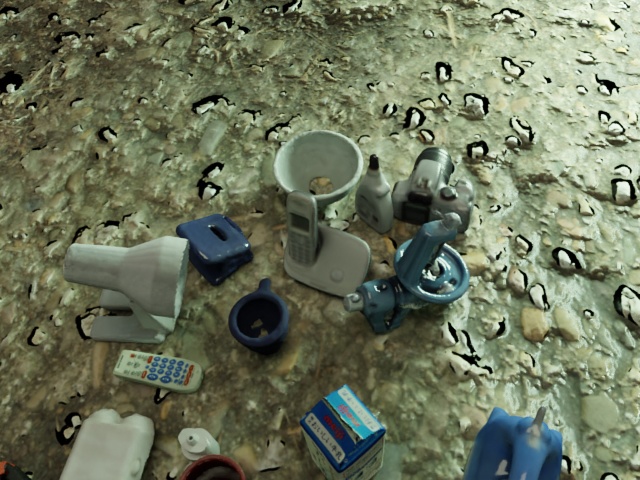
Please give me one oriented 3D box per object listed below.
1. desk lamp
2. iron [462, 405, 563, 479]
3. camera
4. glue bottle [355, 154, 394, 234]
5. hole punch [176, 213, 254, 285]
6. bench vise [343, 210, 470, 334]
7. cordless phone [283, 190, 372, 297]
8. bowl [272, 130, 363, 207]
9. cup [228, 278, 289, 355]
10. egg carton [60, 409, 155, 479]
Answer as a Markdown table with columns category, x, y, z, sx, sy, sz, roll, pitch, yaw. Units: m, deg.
| category | x | y | z | sx | sy | sz | roll | pitch | yaw |
| --- | --- | --- | --- | --- | --- | --- | --- | --- | --- |
| desk lamp | -0.282 | 0.077 | 0.877 | 0.203 | 0.214 | 0.118 | 0 | 57 | 5 |
| iron | 0.235 | 0.331 | 0.710 | 0.118 | 0.141 | 0.258 | 18 | 60 | 16 |
| camera | 0.209 | -0.102 | 1.021 | 0.143 | 0.101 | 0.137 | 14 | 59 | 14 |
| glue bottle | 0.093 | -0.085 | 0.976 | 0.037 | 0.173 | 0.078 | -37 | 61 | -18 |
| hole punch | -0.181 | 0.003 | 0.990 | 0.101 | 0.091 | 0.108 | -38 | 62 | -19 |
| bench vise | 0.141 | 0.056 | 0.851 | 0.208 | 0.220 | 0.121 | -36 | 61 | -18 |
| cordless phone | 0.008 | 0.003 | 0.918 | 0.147 | 0.185 | 0.094 | 18 | 60 | 16 |
| bowl | -0.002 | -0.121 | 1.066 | 0.167 | 0.075 | 0.167 | -2 | 57 | 3 |
| cup | -0.088 | 0.128 | 0.898 | 0.091 | 0.095 | 0.118 | 1 | 57 | 6 |
| egg carton | -0.299 | 0.317 | 0.807 | 0.107 | 0.069 | 0.150 | 6 | 58 | 9 |
